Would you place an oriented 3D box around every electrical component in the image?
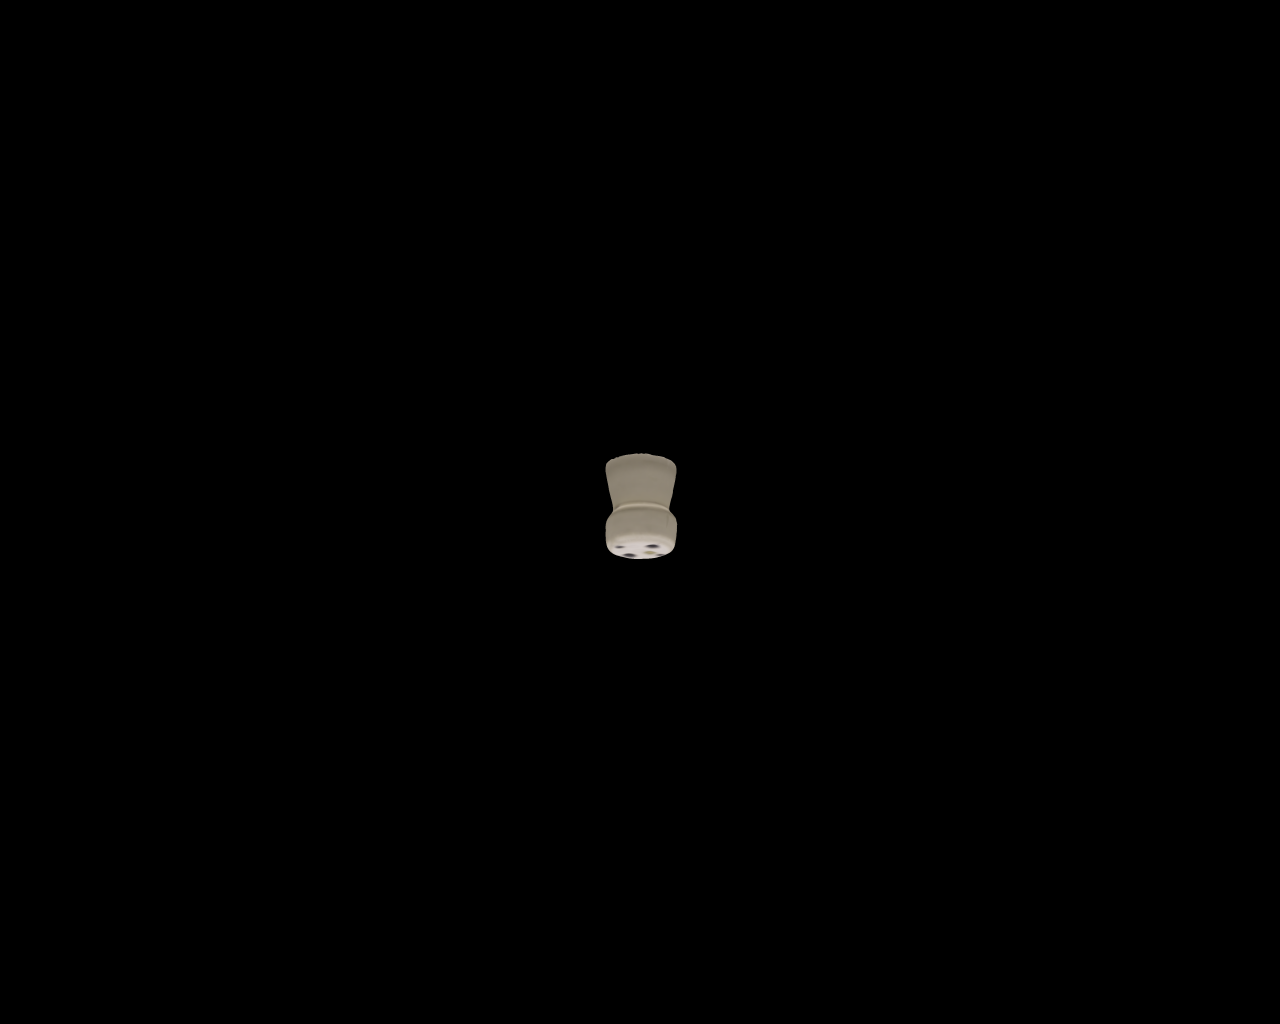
[{"bbox_3d":[0.001,-0.003,0.650,0.045,0.055,0.044,0,-20,0],"label":"electrical component"}]
